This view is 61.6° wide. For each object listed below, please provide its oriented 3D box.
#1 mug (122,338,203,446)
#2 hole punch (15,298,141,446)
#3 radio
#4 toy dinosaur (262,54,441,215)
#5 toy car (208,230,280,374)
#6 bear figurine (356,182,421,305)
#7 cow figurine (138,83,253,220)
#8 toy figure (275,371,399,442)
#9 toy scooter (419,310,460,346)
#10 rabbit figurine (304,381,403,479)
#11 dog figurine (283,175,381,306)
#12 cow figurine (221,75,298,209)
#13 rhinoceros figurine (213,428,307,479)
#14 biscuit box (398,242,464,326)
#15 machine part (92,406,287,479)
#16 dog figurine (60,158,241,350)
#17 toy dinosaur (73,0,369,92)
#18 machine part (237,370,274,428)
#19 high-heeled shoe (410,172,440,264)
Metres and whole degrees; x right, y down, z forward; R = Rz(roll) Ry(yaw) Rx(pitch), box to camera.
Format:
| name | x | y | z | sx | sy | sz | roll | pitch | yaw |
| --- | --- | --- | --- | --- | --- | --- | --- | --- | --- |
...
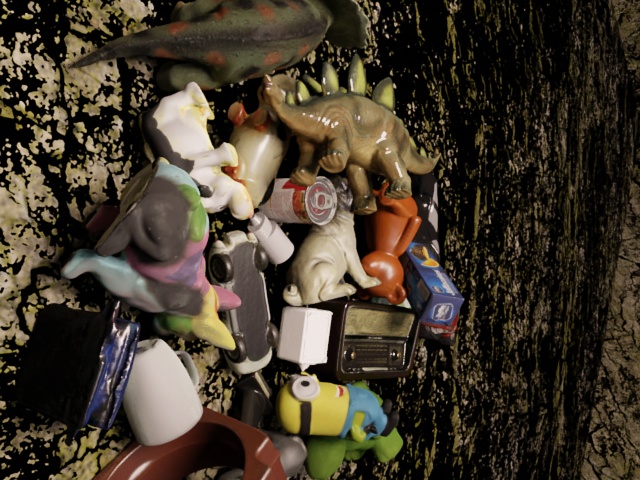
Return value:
| name | x | y | z | sx | sy | sz | roll | pitch | yaw |
| --- | --- | --- | --- | --- | --- | --- | --- | --- | --- |
| mug | -0.188 | 0.169 | 0.643 | 0.109 | 0.081 | 0.107 | -40 | 117 | -53 |
| hole punch | -0.235 | 0.131 | 0.562 | 0.092 | 0.116 | 0.142 | 34 | 67 | -54 |
| radio | 0.083 | 0.176 | 0.951 | 0.229 | 0.073 | 0.131 | 13 | 85 | -44 |
| toy dinosaur | 0.072 | -0.144 | 0.771 | 0.471 | 0.105 | 0.198 | 19 | 64 | -53 |
| toy car | -0.107 | 0.087 | 0.749 | 0.073 | 0.056 | 0.201 | -17 | 104 | -41 |
| bear figurine | 0.100 | 0.008 | 0.944 | 0.132 | 0.120 | 0.195 | 24 | 79 | -44 |
| cow figurine | -0.147 | -0.089 | 0.635 | 0.098 | 0.068 | 0.167 | -26 | 89 | -3 |
| toy figure | 0.023 | 0.257 | 0.802 | 0.180 | 0.082 | 0.089 | 19 | 76 | -12 |
| toy scooter | 0.257 | 0.154 | 1.165 | 0.183 | 0.075 | 0.135 | 24 | 75 | -51 |
| rabbit figurine | 0.041 | 0.317 | 0.887 | 0.170 | 0.121 | 0.159 | -20 | 101 | -47 |
| dog figurine | -0.003 | -0.002 | 0.848 | 0.172 | 0.121 | 0.190 | -14 | 89 | -52 |
| cow figurine | -0.074 | -0.136 | 0.742 | 0.127 | 0.086 | 0.195 | 32 | 76 | -64 |
| rhinoceros figurine | -0.091 | 0.336 | 0.741 | 0.190 | 0.112 | 0.073 | -20 | 110 | -56 |
| biscuit box | 0.183 | 0.071 | 0.953 | 0.063 | 0.203 | 0.059 | 11 | 114 | -15 |
| machine part | -0.151 | 0.296 | 0.598 | 0.201 | 0.201 | 0.087 | -43 | 126 | -40 |
| dog figurine | -0.154 | 0.035 | 0.606 | 0.219 | 0.191 | 0.108 | 42 | 28 | -33 |
| toy dinosaur | -0.074 | -0.255 | 0.660 | 0.405 | 0.192 | 0.131 | -41 | 120 | -42 |
| machine part | -0.094 | 0.243 | 0.754 | 0.139 | 0.039 | 0.084 | -85 | 160 | -56 |
| high-heeled shoe | 0.207 | -0.019 | 1.108 | 0.145 | 0.086 | 0.248 | -56 | 147 | -68 |
